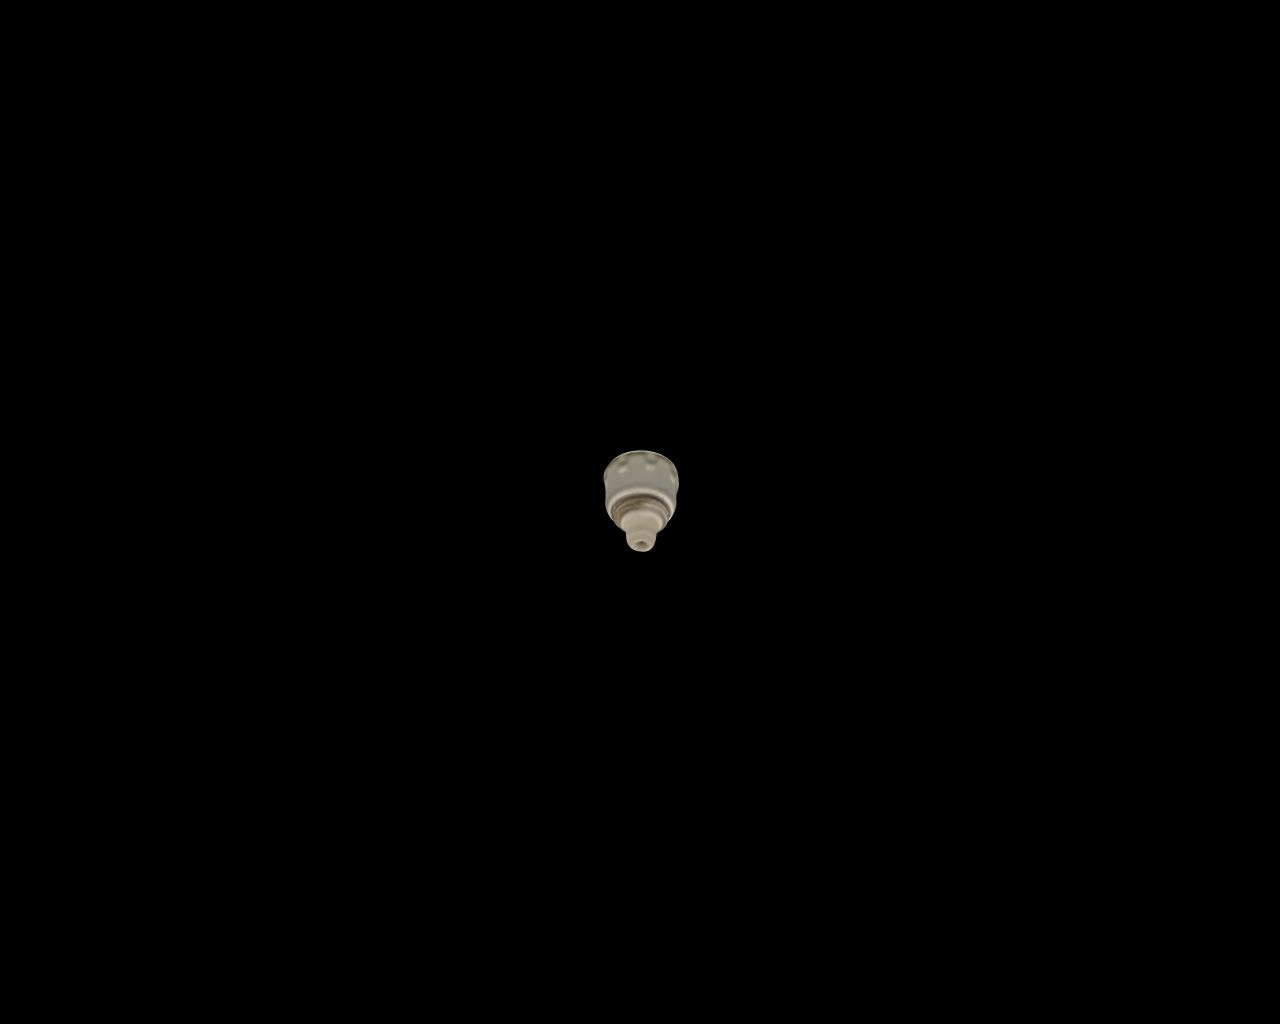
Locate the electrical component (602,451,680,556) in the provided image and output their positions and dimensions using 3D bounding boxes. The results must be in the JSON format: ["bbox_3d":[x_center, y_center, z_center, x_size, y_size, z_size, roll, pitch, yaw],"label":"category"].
[{"bbox_3d":[0.001,-0.003,0.650,0.048,0.062,0.048,0,-40,0],"label":"electrical component"}]
